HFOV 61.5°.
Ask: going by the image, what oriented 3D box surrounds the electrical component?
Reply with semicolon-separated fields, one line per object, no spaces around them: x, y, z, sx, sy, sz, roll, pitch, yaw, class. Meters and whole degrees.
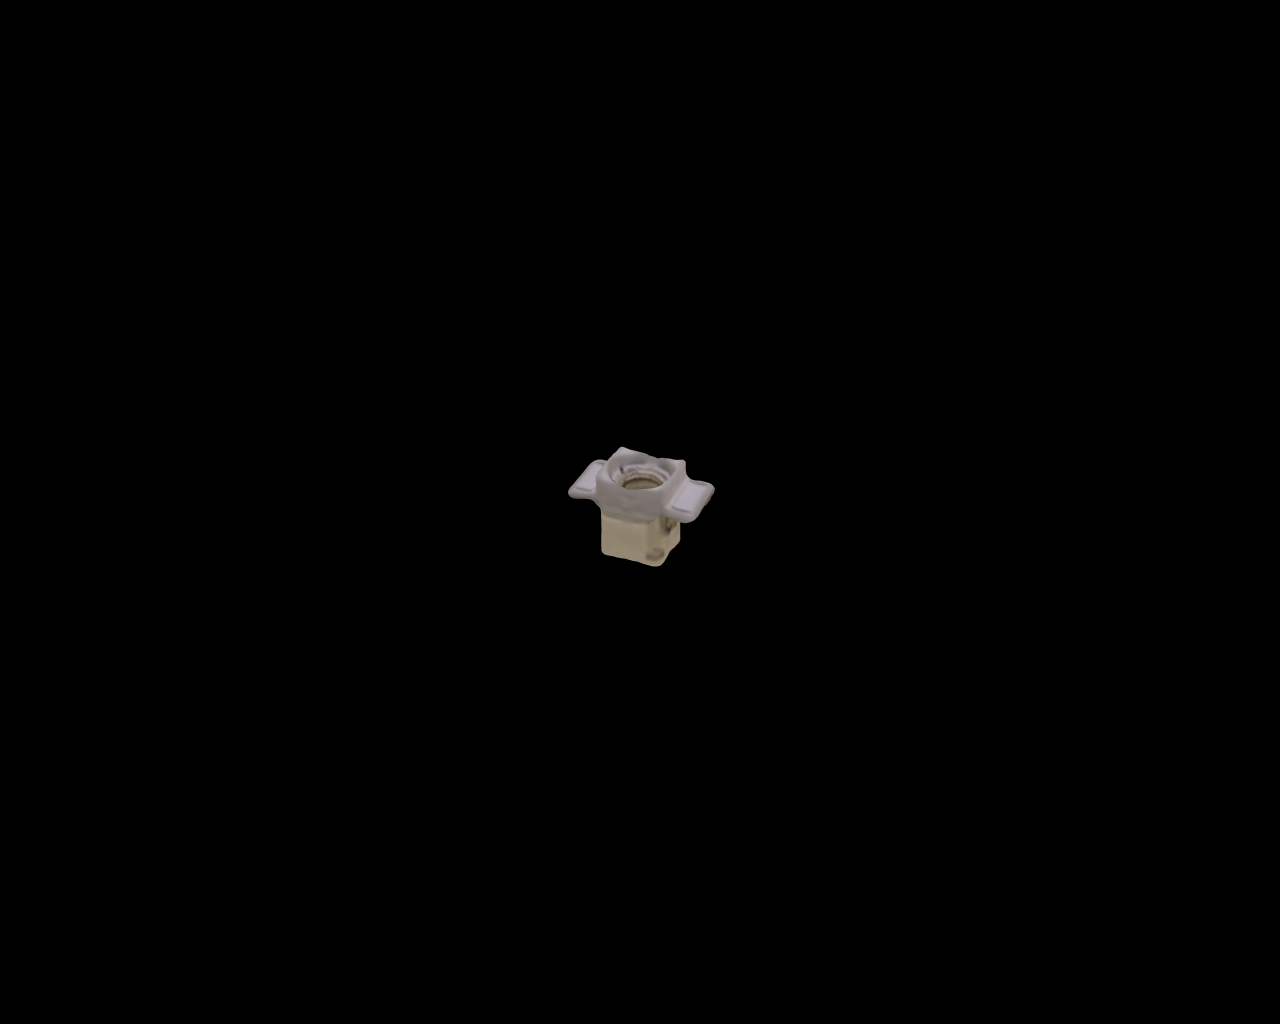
0.001;-0.003;0.650;0.081;0.063;0.042;14;36;20;electrical component
